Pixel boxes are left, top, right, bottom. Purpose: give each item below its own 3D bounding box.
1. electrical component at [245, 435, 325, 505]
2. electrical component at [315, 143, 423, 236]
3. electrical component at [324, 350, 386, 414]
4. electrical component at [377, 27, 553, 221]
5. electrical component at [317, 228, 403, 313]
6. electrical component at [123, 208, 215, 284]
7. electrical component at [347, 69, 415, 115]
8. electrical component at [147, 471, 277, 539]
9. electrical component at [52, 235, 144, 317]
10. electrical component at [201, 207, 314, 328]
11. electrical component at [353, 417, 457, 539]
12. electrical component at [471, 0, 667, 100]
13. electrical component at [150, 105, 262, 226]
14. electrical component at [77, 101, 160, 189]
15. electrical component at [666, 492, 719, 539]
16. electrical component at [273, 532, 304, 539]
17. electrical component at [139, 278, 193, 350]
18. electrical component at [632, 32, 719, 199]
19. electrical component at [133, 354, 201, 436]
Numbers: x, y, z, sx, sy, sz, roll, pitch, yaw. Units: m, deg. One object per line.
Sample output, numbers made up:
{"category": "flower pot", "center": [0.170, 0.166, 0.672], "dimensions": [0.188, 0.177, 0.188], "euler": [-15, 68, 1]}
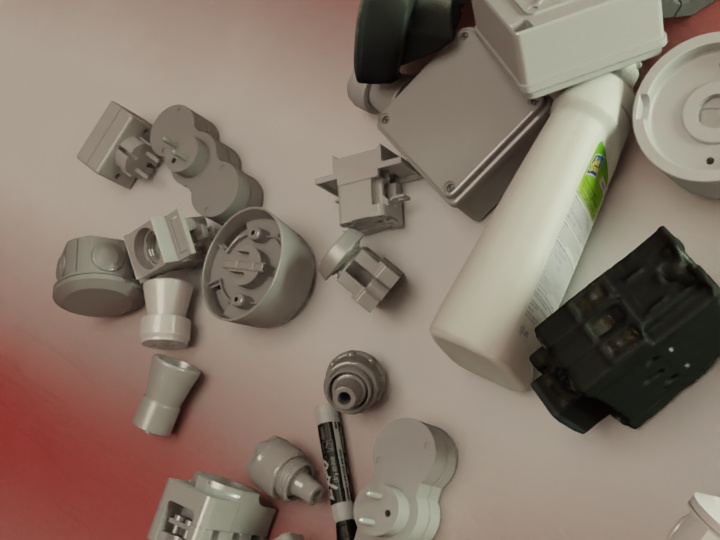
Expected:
{"category": "electrical component", "center": [-0.056, 0.161, 0.843], "dimensions": [0.062, 0.043, 0.043], "euler": [29, 90, 33]}
{"category": "electrical component", "center": [0.008, -0.063, 0.880], "dimensions": [0.081, 0.042, 0.063], "euler": [-12, 70, 28]}
{"category": "electrical component", "center": [-0.007, 0.090, 0.822], "dimensions": [0.048, 0.062, 0.048], "euler": [1, 99, 8]}
{"category": "electrical component", "center": [0.087, -0.114, 0.840], "dimensions": [0.108, 0.056, 0.108], "euler": [-46, 57, 10]}
{"category": "electrical component", "center": [0.000, 0.000, 0.848], "dimensions": [0.055, 0.066, 0.048], "euler": [40, 97, 1]}
{"category": "electrical component", "center": [-0.166, -0.021, 0.951], "dimensions": [0.081, 0.064, 0.042], "euler": [-25, 79, 41]}
{"category": "electrical component", "center": [0.022, -0.148, 0.898], "dimensions": [0.055, 0.045, 0.045], "euler": [32, 92, 35]}
{"category": "electrical component", "center": [-0.112, 0.192, 0.838], "dimensions": [0.050, 0.089, 0.055], "euler": [15, 82, 33]}
{"category": "electrical component", "center": [-0.238, 0.008, 0.983], "dimensions": [0.080, 0.080, 0.051], "euler": [-18, 60, 25]}
{"category": "electrical component", "center": [-0.089, 0.000, 0.904], "dimensions": [0.099, 0.064, 0.099], "euler": [-10, 69, 28]}
{"category": "electrical component", "center": [0.020, 0.174, 0.775], "dimensions": [0.052, 0.074, 0.138], "euler": [11, 80, 33]}
{"category": "electrical component", "center": [0.145, -0.183, 0.768], "dimensions": [0.109, 0.056, 0.108], "euler": [-19, 38, -2]}
{"category": "electrical component", "center": [-0.150, -0.099, 0.967], "dimensions": [0.052, 0.074, 0.138], "euler": [-45, 57, 11]}
{"category": "electrical component", "center": [-0.219, -0.112, 1.029], "dimensions": [0.077, 0.047, 0.065], "euler": [35, 94, 34]}
{"category": "electrical component", "center": [0.224, 0.176, 0.649], "dimensions": [0.080, 0.080, 0.051], "euler": [40, 102, 34]}
{"category": "electrical component", "center": [-0.069, 0.244, 0.815], "dimensions": [0.078, 0.058, 0.057], "euler": [-36, 56, 16]}
{"category": "electrical component", "center": [-0.171, 0.039, 0.952], "dimensions": [0.045, 0.045, 0.055], "euler": [-9, 70, 28]}
{"category": "electrical component", "center": [0.248, -0.101, 0.737], "dimensions": [0.108, 0.060, 0.108], "euler": [-10, 69, 28]}
{"category": "electrical component", "center": [-0.170, 0.110, 0.931], "dimensions": [0.044, 0.044, 0.065], "euler": [22, 91, 34]}
